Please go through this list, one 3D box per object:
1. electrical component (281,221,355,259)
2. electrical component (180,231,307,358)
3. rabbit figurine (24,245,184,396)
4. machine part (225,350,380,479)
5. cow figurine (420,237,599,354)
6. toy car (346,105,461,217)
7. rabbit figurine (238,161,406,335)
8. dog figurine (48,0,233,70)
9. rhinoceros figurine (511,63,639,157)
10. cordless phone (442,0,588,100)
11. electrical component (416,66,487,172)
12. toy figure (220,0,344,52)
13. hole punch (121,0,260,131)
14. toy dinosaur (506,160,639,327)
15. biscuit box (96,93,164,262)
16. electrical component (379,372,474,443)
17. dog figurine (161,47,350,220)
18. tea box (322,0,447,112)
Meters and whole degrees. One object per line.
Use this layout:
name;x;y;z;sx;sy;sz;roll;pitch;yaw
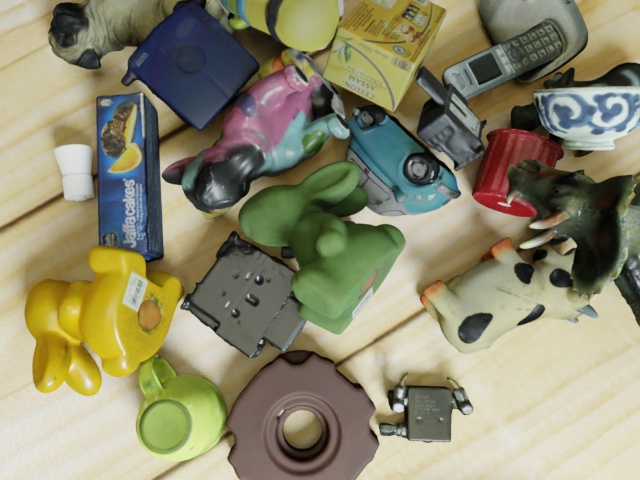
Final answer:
electrical component;-0.001;-0.002;0.669;0.094;0.021;0.063;1;80;-2
electrical component;-0.079;0.071;0.637;0.134;0.058;0.115;32;83;5
rabbit figurine;-0.261;0.093;0.610;0.173;0.121;0.162;3;75;20
machine part;-0.020;0.216;0.613;0.179;0.056;0.179;0;79;-1
cow figurine;0.230;0.066;0.630;0.195;0.085;0.127;-28;76;-8
toy car;0.084;-0.083;0.647;0.162;0.109;0.103;45;107;14
rabbit figurine;-0.006;-0.010;0.572;0.170;0.121;0.159;36;81;18
dog figurine;-0.228;-0.264;0.684;0.172;0.121;0.190;45;96;10
rhinoceros figurine;0.337;-0.170;0.679;0.190;0.073;0.112;-21;82;-5
cordless phone;0.228;-0.261;0.690;0.184;0.088;0.146;-24;82;-1
electrical component;0.148;-0.149;0.650;0.119;0.048;0.075;35;46;-20
toy figure;-0.056;-0.269;0.610;0.180;0.082;0.089;33;55;20
hole punch;-0.145;-0.199;0.620;0.142;0.092;0.115;-47;122;0
toy dinosaur;0.379;0.044;0.577;0.404;0.131;0.192;43;74;-11
biscuit box;-0.232;-0.074;0.657;0.059;0.063;0.202;-5;80;-1
electrical component;0.124;0.195;0.624;0.102;0.045;0.078;8;78;1
dog figurine;-0.083;-0.121;0.648;0.219;0.192;0.108;-34;119;18
tea box;0.082;-0.239;0.651;0.098;0.068;0.170;28;49;5
